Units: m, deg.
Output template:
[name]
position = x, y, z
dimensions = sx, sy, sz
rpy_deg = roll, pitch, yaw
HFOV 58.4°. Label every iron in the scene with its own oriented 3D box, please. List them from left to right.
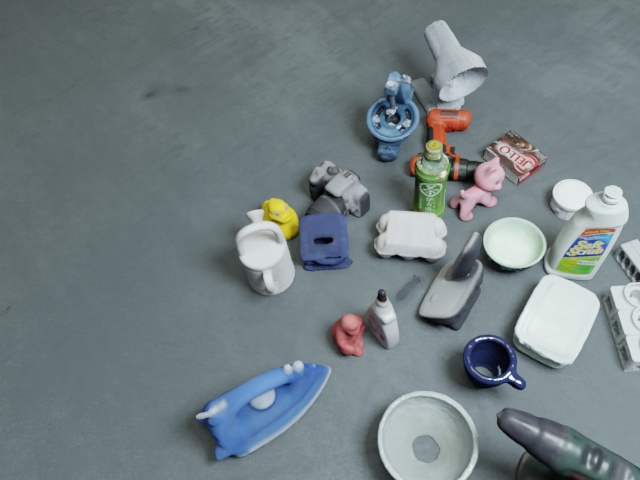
[iron]
position = -0.097, 0.272, 1.013
dimensions = 0.258, 0.142, 0.118
rpy_deg = -30, 59, -12

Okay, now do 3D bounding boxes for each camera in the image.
[camera]
position = 0.020, -0.094, 1.260
dimensions = 0.142, 0.101, 0.137
rpy_deg = 36, 68, 26

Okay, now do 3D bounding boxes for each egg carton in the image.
[egg carton]
position = 0.190, -0.007, 1.203
dimensions = 0.150, 0.069, 0.107
rpy_deg = 4, 58, 9

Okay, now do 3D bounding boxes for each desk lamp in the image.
[desk lamp]
position = 0.296, -0.393, 1.354
dimensions = 0.118, 0.214, 0.203
rpy_deg = -20, 57, -6

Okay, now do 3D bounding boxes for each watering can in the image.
[watering can]
position = -0.117, 0.018, 1.148
dimensions = 0.101, 0.194, 0.172
rpy_deg = -33, 59, -14

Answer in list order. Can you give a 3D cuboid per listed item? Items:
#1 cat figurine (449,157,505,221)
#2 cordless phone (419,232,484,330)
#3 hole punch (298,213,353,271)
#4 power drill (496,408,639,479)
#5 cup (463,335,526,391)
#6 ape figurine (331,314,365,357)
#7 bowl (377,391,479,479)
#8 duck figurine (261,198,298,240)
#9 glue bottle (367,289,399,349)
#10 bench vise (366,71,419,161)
[cat figurine]
position = 0.344, -0.118, 1.228
dimensions = 0.128, 0.118, 0.067
rpy_deg = -31, 59, -13
[cordless phone]
position = 0.253, 0.073, 1.075
dimensions = 0.094, 0.185, 0.148
rpy_deg = 22, 62, 20
[hole punch]
position = 0.011, 0.004, 1.204
dimensions = 0.108, 0.091, 0.101
rpy_deg = -5, 57, 4
[power drill]
position = 0.367, 0.344, 0.873
dimensions = 0.229, 0.209, 0.076
rpy_deg = 20, 62, 19
[cup]
position = 0.308, 0.235, 1.018
dimensions = 0.117, 0.095, 0.092
rpy_deg = 37, 68, 26
[ape figurine]
position = 0.056, 0.172, 1.090
dimensions = 0.076, 0.092, 0.078
rpy_deg = 33, 67, 24
[bowl]
position = 0.181, 0.348, 0.972
dimensions = 0.167, 0.075, 0.167
rpy_deg = -3, 57, 5
[duck figurine]
position = -0.093, -0.059, 1.260
dimensions = 0.077, 0.086, 0.104
rpy_deg = -37, 61, -16
[glue bottle]
position = 0.116, 0.136, 1.057
dimensions = 0.037, 0.173, 0.078
rpy_deg = -29, 58, -12
[bench vise]
position = 0.164, -0.320, 1.319
dimensions = 0.121, 0.220, 0.207
rpy_deg = -4, 57, 5
